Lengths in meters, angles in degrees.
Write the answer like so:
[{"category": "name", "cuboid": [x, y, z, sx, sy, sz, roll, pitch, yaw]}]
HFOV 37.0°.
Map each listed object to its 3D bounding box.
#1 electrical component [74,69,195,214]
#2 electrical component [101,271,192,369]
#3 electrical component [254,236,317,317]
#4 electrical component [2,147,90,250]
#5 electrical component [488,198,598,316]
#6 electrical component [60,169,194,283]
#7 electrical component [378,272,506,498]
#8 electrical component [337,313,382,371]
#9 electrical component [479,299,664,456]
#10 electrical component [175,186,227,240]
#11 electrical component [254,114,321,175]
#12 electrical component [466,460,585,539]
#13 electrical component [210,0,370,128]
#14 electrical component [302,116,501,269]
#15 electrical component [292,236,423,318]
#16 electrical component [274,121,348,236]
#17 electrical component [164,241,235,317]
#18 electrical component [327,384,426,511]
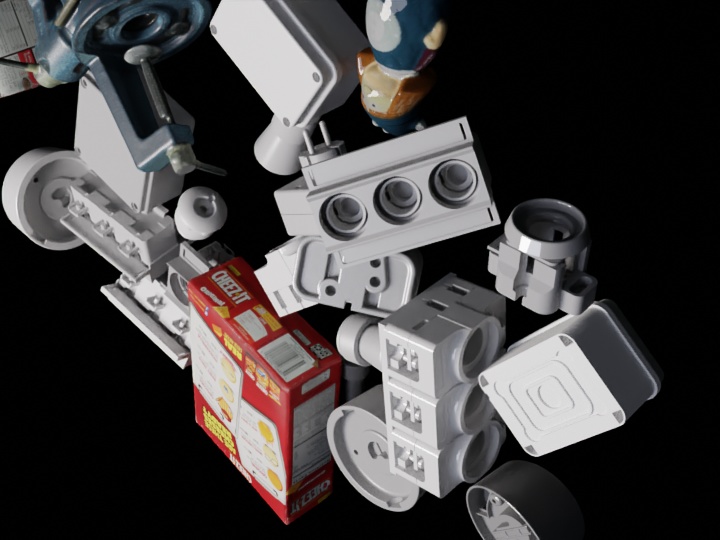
[{"category": "electrical component", "cuboid": [-0.219, -0.129, 1.037, 0.109, 0.056, 0.108, 43, 141, 18]}, {"category": "electrical component", "cuboid": [-0.200, 0.038, 1.129, 0.121, 0.079, 0.063, 39, 117, 22]}, {"category": "electrical component", "cuboid": [-0.046, -0.002, 0.942, 0.089, 0.050, 0.055, -21, 100, 52]}, {"category": "electrical component", "cuboid": [-0.331, -0.081, 1.159, 0.060, 0.108, 0.108, 22, 131, 46]}, {"category": "electrical component", "cuboid": [0.127, -0.012, 0.739, 0.078, 0.058, 0.057, 30, 138, 31]}, {"category": "electrical component", "cuboid": [-0.239, -0.050, 1.094, 0.121, 0.079, 0.063, 35, 148, 26]}, {"category": "electrical component", "cuboid": [0.071, 0.093, 0.848, 0.062, 0.089, 0.150, 23, 131, 37]}, {"category": "electrical component", "cuboid": [0.014, 0.063, 0.928, 0.055, 0.045, 0.045, 16, 127, 41]}, {"category": "electrical component", "cuboid": [0.151, 0.078, 0.775, 0.078, 0.057, 0.113, 55, 143, 2]}, {"category": "electrical component", "cuboid": [-0.158, -0.049, 1.039, 0.048, 0.048, 0.062, 55, 149, 3]}, {"category": "electrical component", "cuboid": [-0.057, -0.114, 0.878, 0.044, 0.044, 0.065, 48, 143, 12]}, {"category": "electrical component", "cuboid": [0.133, 0.208, 0.883, 0.099, 0.064, 0.099, 28, 134, 33]}, {"category": "electrical component", "cuboid": [-0.053, -0.175, 0.821, 0.113, 0.057, 0.078, 52, 143, 7]}, {"category": "electrical component", "cuboid": [0.031, -0.057, 0.766, 0.121, 0.063, 0.078, -16, 107, 15]}, {"category": "electrical component", "cuboid": [0.000, 0.000, 0.860, 0.095, 0.059, 0.053, 12, 103, 8]}, {"category": "electrical component", "cuboid": [-0.024, -0.077, 0.837, 0.047, 0.083, 0.075, 2, 117, 47]}, {"category": "electrical component", "cuboid": [-0.154, 0.008, 1.058, 0.042, 0.064, 0.081, 41, 140, 23]}, {"category": "electrical component", "cuboid": [0.030, 0.153, 0.961, 0.108, 0.060, 0.108, 28, 134, 33]}]
